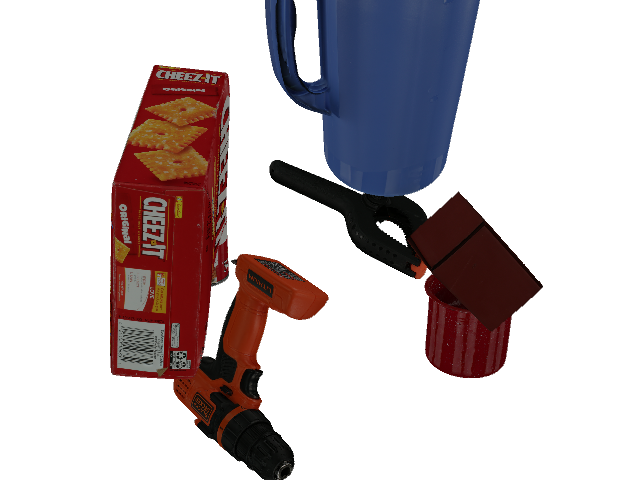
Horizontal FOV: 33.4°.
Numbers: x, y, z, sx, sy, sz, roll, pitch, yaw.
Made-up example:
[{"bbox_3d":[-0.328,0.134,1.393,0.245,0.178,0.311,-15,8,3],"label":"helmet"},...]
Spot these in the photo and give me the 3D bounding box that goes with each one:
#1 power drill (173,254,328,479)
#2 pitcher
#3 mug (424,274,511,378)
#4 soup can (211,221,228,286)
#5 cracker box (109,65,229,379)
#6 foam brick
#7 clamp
[{"bbox_3d":[-0.062,0.121,1.059,0.057,0.188,0.185,13,14,-46],"label":"power drill"},{"bbox_3d":[0.048,-0.151,0.850,0.149,0.243,0.144,16,48,13],"label":"pitcher"},{"bbox_3d":[0.145,0.077,1.069,0.093,0.081,0.117,-4,27,-10],"label":"mug"},{"bbox_3d":[-0.147,-0.003,1.302,0.068,0.102,0.068,0,26,0],"label":"soup can"},{"bbox_3d":[-0.112,-0.021,0.830,0.072,0.164,0.213,5,30,-2],"label":"cracker box"},{"bbox_3d":[0.110,0.016,0.760,0.078,0.051,0.053,44,8,-30],"label":"foam brick"},{"bbox_3d":[0.048,-0.038,1.198,0.164,0.210,0.036,-14,-37,-23],"label":"clamp"}]
